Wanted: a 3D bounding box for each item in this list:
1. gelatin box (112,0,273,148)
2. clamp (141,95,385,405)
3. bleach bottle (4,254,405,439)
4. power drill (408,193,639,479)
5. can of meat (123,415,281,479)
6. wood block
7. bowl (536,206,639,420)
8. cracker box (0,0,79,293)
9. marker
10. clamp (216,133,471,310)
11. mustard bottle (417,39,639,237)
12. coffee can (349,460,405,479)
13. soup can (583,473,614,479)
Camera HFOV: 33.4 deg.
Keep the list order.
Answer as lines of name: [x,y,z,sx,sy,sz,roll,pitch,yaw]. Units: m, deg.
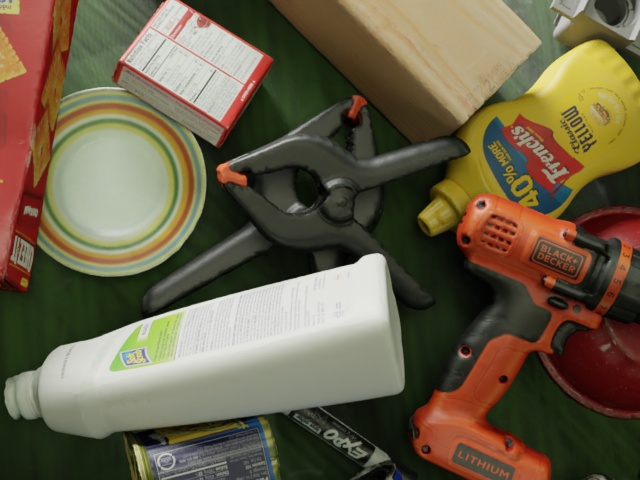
gelatin box: [-0.088,-0.118,0.744,0.089,0.030,0.073,31,58,-4]
clamp: [-0.005,0.001,0.748,0.164,0.036,0.210,31,81,-6]
bleach bottle: [-0.075,0.075,0.679,0.251,0.102,0.068,-11,114,7]
power drill: [0.155,0.082,0.723,0.184,0.057,0.188,23,95,5]
can of meat: [-0.076,0.143,0.680,0.083,0.102,0.057,-13,91,-15]
wood block: [0.043,-0.171,0.756,0.206,0.091,0.090,45,76,-1]
bowl: [0.236,0.050,0.778,0.162,0.055,0.162,2,81,-10]
cracker box: [-0.256,-0.085,0.686,0.164,0.072,0.213,8,79,0]
marker: [0.019,0.139,0.741,0.121,0.020,0.020,35,77,-4]
clamp: [0.015,-0.016,0.715,0.171,0.039,0.120,4,87,-9]
mustard bottle: [0.151,-0.060,0.777,0.191,0.058,0.096,-33,96,-13]
coffee can: [0.049,0.230,0.690,0.102,0.103,0.140,-37,89,-14]
soup can: [0.166,0.213,0.732,0.102,0.068,0.068,-25,87,-14]
